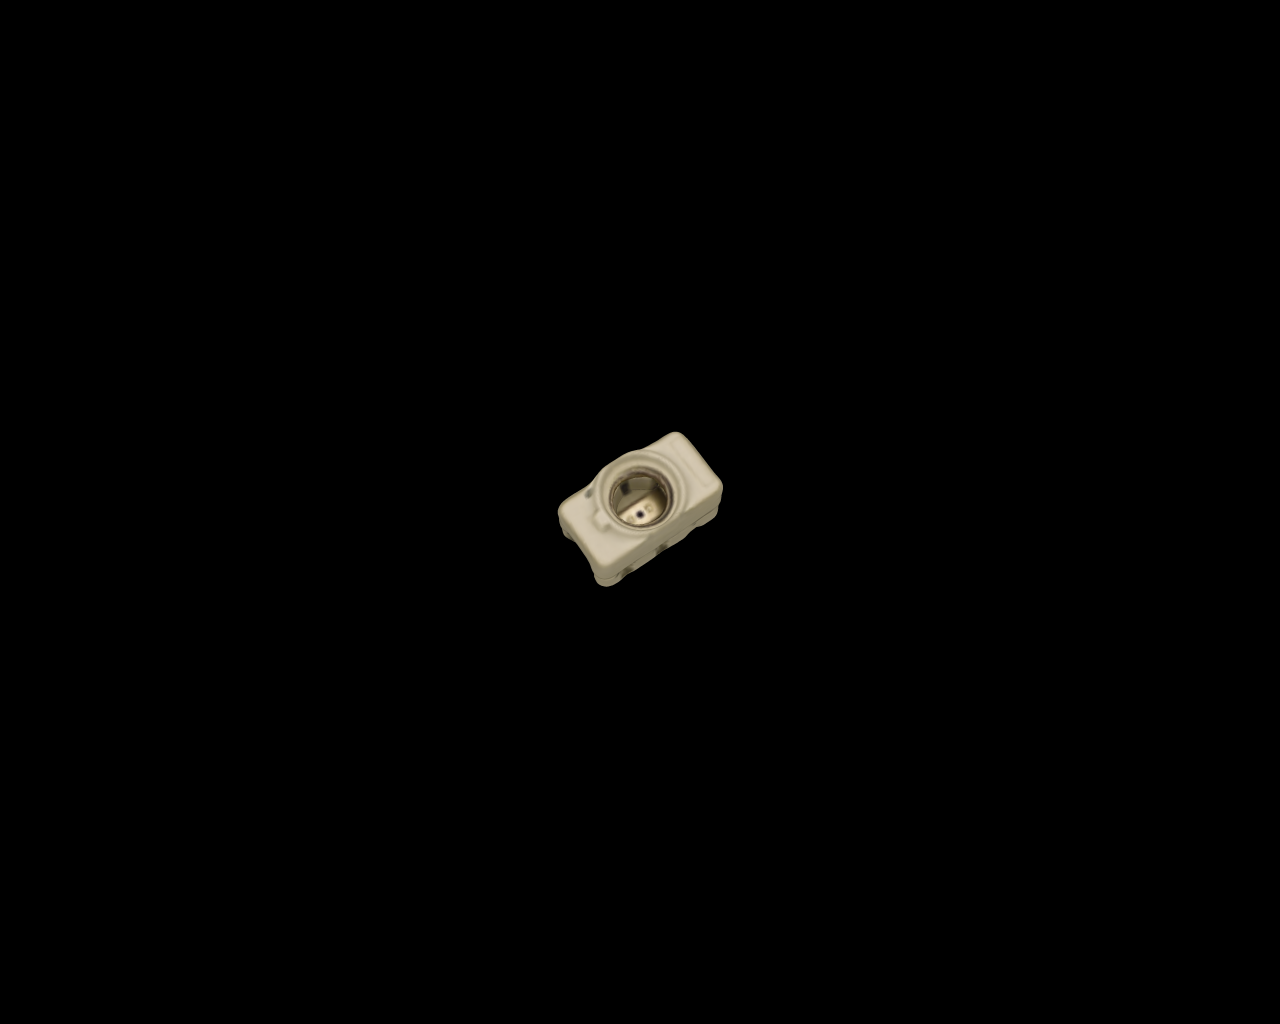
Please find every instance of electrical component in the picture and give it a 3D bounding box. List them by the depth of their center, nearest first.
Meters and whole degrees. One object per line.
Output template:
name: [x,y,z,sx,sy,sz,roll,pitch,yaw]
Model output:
electrical component: [0.001,-0.003,0.650,0.089,0.050,0.055,-33,-16,-11]
